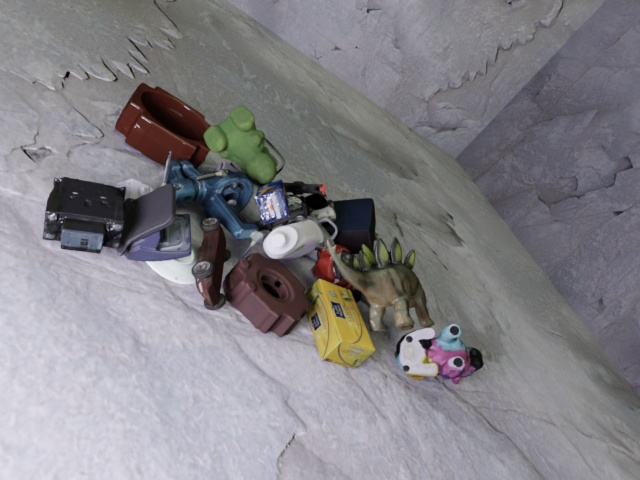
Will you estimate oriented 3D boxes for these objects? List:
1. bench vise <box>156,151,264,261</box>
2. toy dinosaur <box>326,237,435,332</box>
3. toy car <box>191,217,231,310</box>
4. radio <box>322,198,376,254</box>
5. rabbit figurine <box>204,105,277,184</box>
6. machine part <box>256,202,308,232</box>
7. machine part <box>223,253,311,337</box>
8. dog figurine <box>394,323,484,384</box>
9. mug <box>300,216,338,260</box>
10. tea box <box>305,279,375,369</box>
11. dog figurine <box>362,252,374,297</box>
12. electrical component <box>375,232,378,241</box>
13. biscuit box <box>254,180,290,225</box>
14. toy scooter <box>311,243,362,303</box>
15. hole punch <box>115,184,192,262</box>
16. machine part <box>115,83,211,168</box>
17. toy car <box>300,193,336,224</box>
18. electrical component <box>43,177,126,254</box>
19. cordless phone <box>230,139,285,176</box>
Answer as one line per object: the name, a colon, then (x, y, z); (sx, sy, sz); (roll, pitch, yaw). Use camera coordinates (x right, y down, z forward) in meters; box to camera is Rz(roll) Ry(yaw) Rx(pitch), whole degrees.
bench vise: (-0.209, -0.076, 1.100); (0.241, 0.128, 0.223); (47, 26, 24)
toy dinosaur: (0.144, 0.098, 1.165); (0.471, 0.105, 0.198); (19, 58, -59)
toy car: (-0.198, 0.041, 0.966); (0.053, 0.089, 0.202); (-7, 36, 1)
radio: (0.080, -0.039, 1.442); (0.230, 0.131, 0.073); (-72, 156, -65)
rabbit figurine: (-0.165, -0.192, 1.228); (0.170, 0.121, 0.159); (54, -3, 6)
machine part: (-0.092, -0.046, 1.205); (0.084, 0.139, 0.039); (4, -67, 70)
machine part: (-0.098, 0.101, 1.039); (0.179, 0.056, 0.179); (35, 24, -18)
dog figurine: (0.280, 0.278, 1.248); (0.219, 0.192, 0.108); (55, 26, -60)
mug: (-0.003, -0.004, 1.307); (0.107, 0.109, 0.081); (44, 15, -28)
tea box: (0.035, 0.170, 1.106); (0.098, 0.068, 0.170); (23, 31, -37)
dog figurine: (0.125, 0.073, 1.397); (0.172, 0.121, 0.191); (22, 9, -20)
electrical component: (0.128, -0.023, 1.594); (0.102, 0.045, 0.078); (31, 28, -22)
biscuit box: (-0.101, -0.085, 1.157); (0.203, 0.059, 0.062); (-111, -176, -77)
toy scooter: (0.027, 0.063, 1.220); (0.135, 0.075, 0.183); (37, -23, 35)
hole punch: (-0.282, -0.019, 0.922); (0.092, 0.116, 0.142); (63, 8, -46)
machine part: (-0.349, -0.252, 1.226); (0.201, 0.087, 0.202); (31, 25, -23)
toy car: (-0.007, -0.085, 1.423); (0.202, 0.073, 0.056); (-120, -165, -70)
electrical component: (-0.366, -0.037, 0.840); (0.115, 0.058, 0.134); (6, 37, -23)
cordless phone: (-0.193, -0.212, 1.398); (0.147, 0.088, 0.184); (47, 29, 13)
